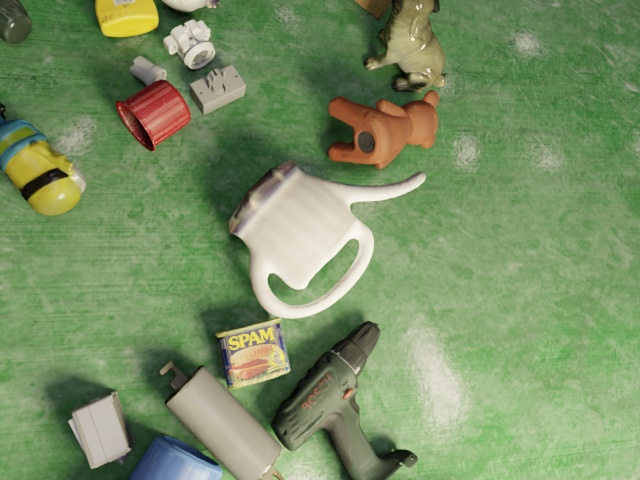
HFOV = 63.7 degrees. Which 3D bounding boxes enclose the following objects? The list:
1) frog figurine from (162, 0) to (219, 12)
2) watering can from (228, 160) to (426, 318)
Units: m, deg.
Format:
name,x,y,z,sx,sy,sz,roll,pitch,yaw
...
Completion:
name,x,y,z,sx,sy,sz,roll,pitch,yaw
frog figurine,-0.230,-0.468,0.857,0.123,0.158,0.138,-19,83,-15
watering can,0.003,-0.042,0.836,0.224,0.103,0.352,41,73,0
